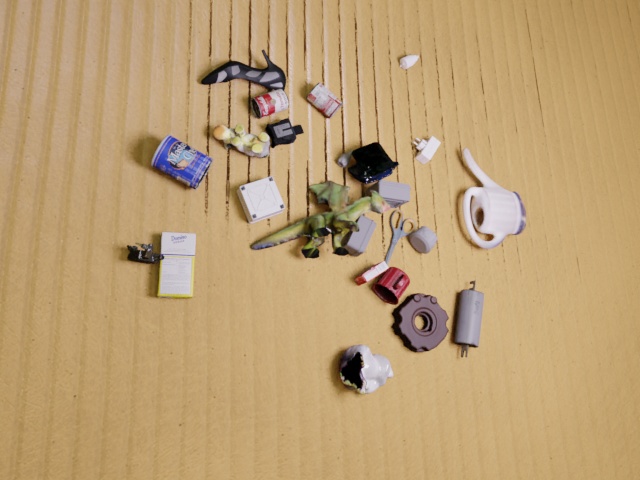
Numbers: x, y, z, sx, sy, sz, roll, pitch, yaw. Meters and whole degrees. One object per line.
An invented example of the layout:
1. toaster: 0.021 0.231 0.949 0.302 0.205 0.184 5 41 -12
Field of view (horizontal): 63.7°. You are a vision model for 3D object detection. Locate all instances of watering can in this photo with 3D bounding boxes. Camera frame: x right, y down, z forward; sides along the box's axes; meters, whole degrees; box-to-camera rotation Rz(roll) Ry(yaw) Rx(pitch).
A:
1. watering can: 0.579 -0.139 1.737 0.224 0.352 0.103 4 -15 -18

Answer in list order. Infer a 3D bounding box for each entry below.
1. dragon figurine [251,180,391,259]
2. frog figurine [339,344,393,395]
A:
1. dragon figurine: 0.005 -0.077 1.535 0.410 0.249 0.119 -2 -42 7
2. frog figurine: 0.133 0.366 1.479 0.121 0.139 0.159 -29 -18 32
